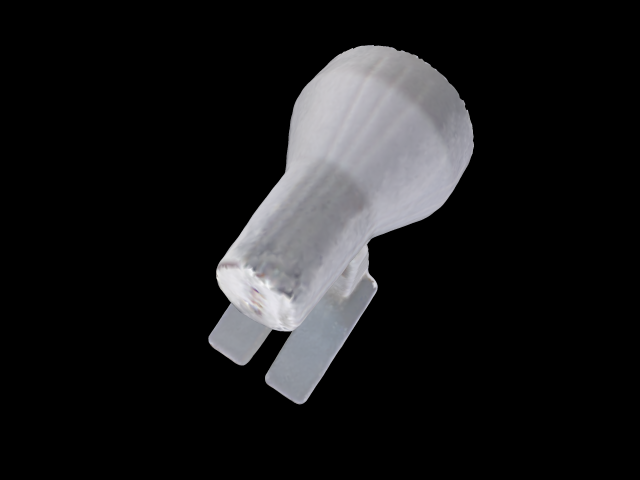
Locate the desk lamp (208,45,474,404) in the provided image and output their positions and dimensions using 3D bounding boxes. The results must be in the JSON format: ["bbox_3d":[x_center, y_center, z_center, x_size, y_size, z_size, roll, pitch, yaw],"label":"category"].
[{"bbox_3d":[0.004,0.001,0.400,0.118,0.213,0.203,30,75,10],"label":"desk lamp"}]
